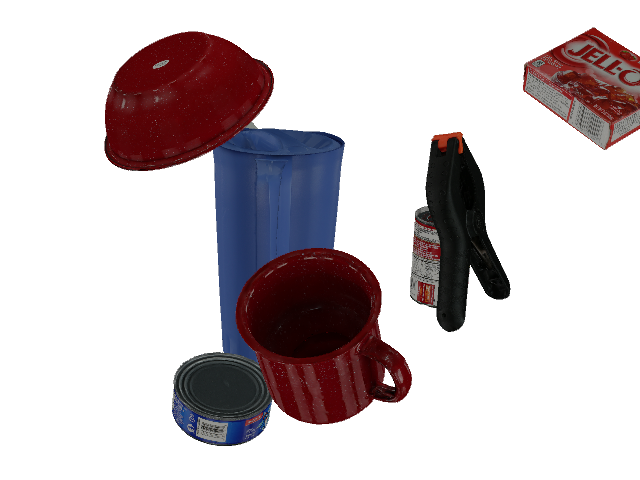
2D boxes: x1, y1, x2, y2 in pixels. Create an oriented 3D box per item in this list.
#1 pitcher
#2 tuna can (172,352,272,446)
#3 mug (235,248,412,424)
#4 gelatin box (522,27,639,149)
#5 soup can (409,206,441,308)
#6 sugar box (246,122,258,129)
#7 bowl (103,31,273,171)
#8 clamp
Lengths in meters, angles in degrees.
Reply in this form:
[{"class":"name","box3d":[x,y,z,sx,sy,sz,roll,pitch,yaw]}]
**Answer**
[{"class":"pitcher","box3d":[-0.047,0.011,1.092,0.148,0.243,0.145,-14,23,-42]},{"class":"tuna can","box3d":[-0.084,0.135,0.911,0.086,0.034,0.086,7,32,-5]},{"class":"mug","box3d":[0.008,0.070,0.690,0.117,0.093,0.081,21,-34,28]},{"class":"gelatin box","box3d":[0.206,-0.115,0.790,0.073,0.030,0.089,-29,53,-22]},{"class":"soup can","box3d":[0.137,0.019,1.217,0.068,0.102,0.068,2,21,-1]},{"class":"sugar box","box3d":[-0.087,-0.049,1.319,0.048,0.176,0.093,-12,26,-15]},{"class":"bowl","box3d":[-0.124,-0.130,0.910,0.162,0.055,0.162,-17,37,13]},{"class":"clamp","box3d":[0.121,-0.006,0.941,0.039,0.171,0.120,-10,15,29]}]
